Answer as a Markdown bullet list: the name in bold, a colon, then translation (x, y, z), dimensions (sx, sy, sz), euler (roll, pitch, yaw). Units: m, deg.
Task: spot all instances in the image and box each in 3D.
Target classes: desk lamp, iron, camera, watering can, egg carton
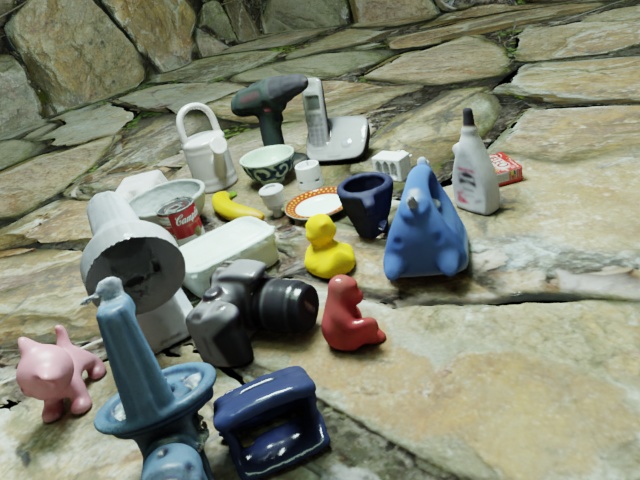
- **desk lamp**: translation (-0.246, 0.048, 0.768), dimensions (0.118, 0.214, 0.202), euler (-24, 29, -18)
- **iron**: translation (0.151, -0.049, 0.839), dimensions (0.118, 0.142, 0.258), euler (-5, 29, 17)
- **camera**: translation (-0.082, 0.085, 0.743), dimensions (0.136, 0.101, 0.143), euler (1, 31, 27)
- **watering can**: translation (-0.252, -0.210, 1.277), dimensions (0.172, 0.194, 0.101), euler (7, 34, 35)
- **egg carton**: translation (-0.395, -0.100, 1.275), dimensions (0.107, 0.069, 0.150), euler (-13, 27, 2)

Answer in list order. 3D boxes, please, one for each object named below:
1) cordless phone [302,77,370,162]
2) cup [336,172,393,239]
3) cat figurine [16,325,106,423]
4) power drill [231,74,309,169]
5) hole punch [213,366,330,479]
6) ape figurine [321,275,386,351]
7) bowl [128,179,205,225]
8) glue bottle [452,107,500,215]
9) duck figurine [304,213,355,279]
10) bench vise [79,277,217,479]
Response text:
- **cordless phone**: translation (0.030, -0.267, 1.258), dimensions (0.147, 0.185, 0.094), euler (-1, 30, 23)
- **cup**: translation (0.080, -0.046, 0.918), dimensions (0.091, 0.095, 0.117), euler (-13, 27, 3)
- **cat figurine**: translation (-0.327, 0.157, 0.707), dimensions (0.067, 0.118, 0.127), euler (-15, 27, 0)
- **power drill**: translation (-0.097, -0.268, 1.296), dimensions (0.228, 0.209, 0.076), euler (8, 35, 36)
- **hole punch**: translation (-0.057, 0.170, 0.582), dimensions (0.109, 0.091, 0.101), euler (-21, 28, -12)
- **ape figurine**: translation (0.034, 0.084, 0.699), dimensions (0.076, 0.092, 0.077), euler (-13, 27, 3)
- **bowl**: translation (-0.299, -0.056, 1.141), dimensions (0.167, 0.075, 0.167), euler (-11, 27, 6)
- **glue bottle**: translation (0.241, -0.126, 0.907), dimensions (0.037, 0.173, 0.077), euler (-31, 32, -29)
- **duck figurine**: translation (0.008, 0.003, 0.870), dimensions (0.077, 0.086, 0.104), euler (-23, 28, -15)
- **bench vise**: translation (-0.142, 0.148, 0.525), dimensions (0.122, 0.220, 0.206), euler (-29, 31, -27)
